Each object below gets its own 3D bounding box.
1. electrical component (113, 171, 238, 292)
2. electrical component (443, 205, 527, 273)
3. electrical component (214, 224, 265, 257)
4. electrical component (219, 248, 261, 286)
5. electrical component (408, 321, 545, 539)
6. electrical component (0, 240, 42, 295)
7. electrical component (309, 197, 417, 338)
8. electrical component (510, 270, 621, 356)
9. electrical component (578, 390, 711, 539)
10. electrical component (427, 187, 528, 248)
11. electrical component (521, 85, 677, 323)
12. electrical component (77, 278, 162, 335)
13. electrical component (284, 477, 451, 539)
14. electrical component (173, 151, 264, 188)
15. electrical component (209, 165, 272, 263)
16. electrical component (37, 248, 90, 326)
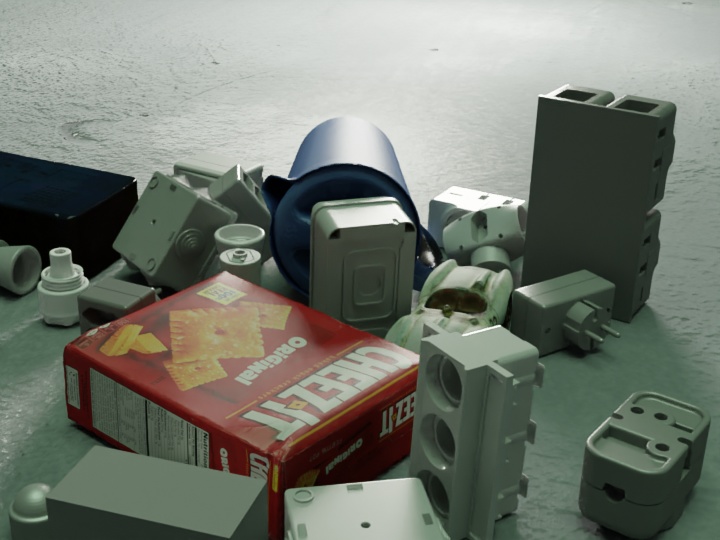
[{"bbox_3d":[-0.171,-0.035,0.978,0.048,0.099,0.100,30,0,-44],"label":"electrical component"},{"bbox_3d":[0.121,-0.015,1.005,0.077,0.043,0.079,-17,53,26],"label":"electrical component"},{"bbox_3d":[-0.105,-0.003,0.950,0.044,0.065,0.044,1,25,-1],"label":"electrical component"},{"bbox_3d":[-0.101,0.015,0.913,0.044,0.065,0.044,1,25,-1],"label":"electrical component"},{"bbox_3d":[0.071,0.099,0.669,0.063,0.121,0.079,-12,28,-32],"label":"electrical component"},{"bbox_3d":[-0.323,-0.004,0.967,0.055,0.045,0.045,11,26,20],"label":"electrical component"},{"bbox_3d":[0.000,0.000,0.894,0.078,0.113,0.057,-6,28,-16],"label":"electrical component"},{"bbox_3d":[0.181,0.042,0.891,0.083,0.047,0.076,-15,29,-31],"label":"electrical component"},{"bbox_3d":[0.182,0.127,0.690,0.054,0.059,0.095,18,29,32],"label":"electrical component"},{"bbox_3d":[0.116,-0.045,1.075,0.089,0.050,0.056,14,26,26],"label":"electrical component"},{"bbox_3d":[0.210,-0.061,0.951,0.105,0.186,0.060,16,28,29],"label":"electrical component"},{"bbox_3d":[-0.180,0.039,0.854,0.047,0.065,0.077,12,27,22],"label":"electrical component"},{"bbox_3d":[0.003,0.164,0.613,0.100,0.048,0.099,-3,25,-10],"label":"electrical component"},{"bbox_3d":[-0.155,-0.083,1.129,0.096,0.061,0.061,15,28,27],"label":"electrical component"},{"bbox_3d":[-0.121,-0.043,1.041,0.076,0.083,0.047,-36,23,10],"label":"electrical component"},{"bbox_3d":[-0.252,0.013,0.913,0.043,0.062,0.043,1,24,-1],"label":"electrical component"}]
